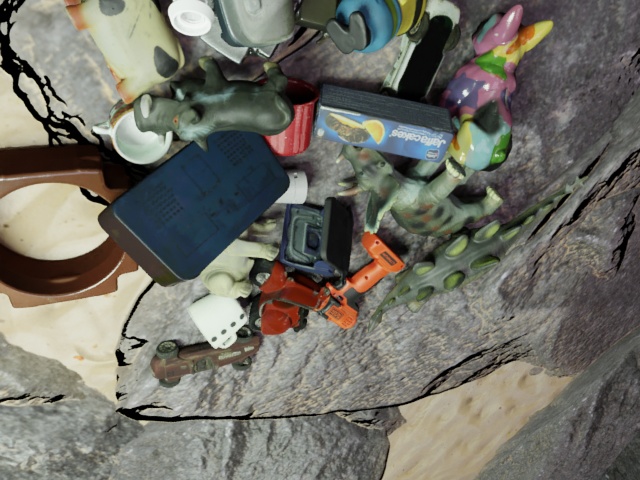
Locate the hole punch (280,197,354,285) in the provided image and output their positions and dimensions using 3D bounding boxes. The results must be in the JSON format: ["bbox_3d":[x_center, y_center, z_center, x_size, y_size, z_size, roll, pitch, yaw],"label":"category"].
[{"bbox_3d":[-0.002,-0.003,0.884,0.092,0.142,0.115,-6,159,25],"label":"hole punch"}]

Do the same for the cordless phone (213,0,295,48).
[{"bbox_3d":[-0.028,-0.291,0.571,0.184,0.089,0.146,-13,109,-2],"label":"cordless phone"}]

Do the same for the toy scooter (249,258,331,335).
[{"bbox_3d":[-0.053,0.105,0.920,0.135,0.075,0.183,10,136,2],"label":"toy scooter"}]

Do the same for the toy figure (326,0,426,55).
[{"bbox_3d":[0.076,-0.293,0.700,0.180,0.082,0.089,-53,157,-36],"label":"toy figure"}]

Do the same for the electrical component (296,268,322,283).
[{"bbox_3d":[-0.019,0.028,0.933,0.063,0.021,0.094,-42,102,-1],"label":"electrical component"}]

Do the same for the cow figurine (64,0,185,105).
[{"bbox_3d":[-0.214,-0.266,0.597,0.127,0.086,0.194,-29,135,-9],"label":"cow figurine"}]

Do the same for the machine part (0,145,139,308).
[{"bbox_3d":[-0.349,-0.018,0.707,0.201,0.087,0.201,-9,128,-22],"label":"machine part"}]

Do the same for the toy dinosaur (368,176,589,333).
[{"bbox_3d":[0.275,0.030,0.996,0.471,0.105,0.198,-38,174,3],"label":"toy dinosaur"}]

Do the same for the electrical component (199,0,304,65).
[{"bbox_3d":[-0.085,-0.283,0.644,0.115,0.058,0.134,31,106,-10],"label":"electrical component"}]

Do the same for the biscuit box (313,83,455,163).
[{"bbox_3d":[0.093,-0.171,0.791,0.203,0.063,0.059,10,139,-7],"label":"biscuit box"}]

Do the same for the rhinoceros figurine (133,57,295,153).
[{"bbox_3d":[-0.124,-0.155,0.643,0.190,0.112,0.073,0,151,3],"label":"rhinoceros figurine"}]

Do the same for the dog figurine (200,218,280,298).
[{"bbox_3d":[-0.180,-0.003,0.814,0.190,0.121,0.172,28,104,-25],"label":"dog figurine"}]

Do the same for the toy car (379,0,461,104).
[{"bbox_3d":[0.146,-0.260,0.813,0.073,0.056,0.201,7,123,-25],"label":"toy car"}]

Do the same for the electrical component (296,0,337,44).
[{"bbox_3d":[-0.014,-0.303,0.707,0.102,0.045,0.078,-6,97,-28],"label":"electrical component"}]

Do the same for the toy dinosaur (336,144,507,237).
[{"bbox_3d":[0.194,-0.065,0.950,0.192,0.131,0.404,-38,142,25],"label":"toy dinosaur"}]

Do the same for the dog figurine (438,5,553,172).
[{"bbox_3d":[0.270,-0.237,0.822,0.108,0.192,0.219,8,133,-29],"label":"dog figurine"}]

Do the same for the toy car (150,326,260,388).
[{"bbox_3d":[-0.204,0.214,0.979,0.202,0.053,0.089,-7,123,-23],"label":"toy car"}]

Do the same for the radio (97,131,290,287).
[{"bbox_3d":[-0.152,-0.054,0.696,0.131,0.073,0.229,52,57,-15],"label":"radio"}]
